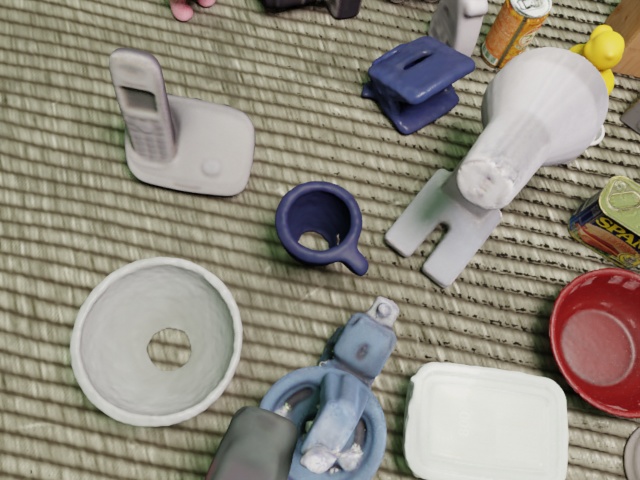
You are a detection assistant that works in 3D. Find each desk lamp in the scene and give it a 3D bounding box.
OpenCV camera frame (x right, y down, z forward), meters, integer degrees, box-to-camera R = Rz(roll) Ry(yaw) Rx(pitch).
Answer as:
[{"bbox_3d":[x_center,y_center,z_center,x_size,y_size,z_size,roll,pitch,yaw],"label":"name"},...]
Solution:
[{"bbox_3d":[0.183,-0.072,0.607,0.118,0.213,0.203,38,73,8],"label":"desk lamp"}]

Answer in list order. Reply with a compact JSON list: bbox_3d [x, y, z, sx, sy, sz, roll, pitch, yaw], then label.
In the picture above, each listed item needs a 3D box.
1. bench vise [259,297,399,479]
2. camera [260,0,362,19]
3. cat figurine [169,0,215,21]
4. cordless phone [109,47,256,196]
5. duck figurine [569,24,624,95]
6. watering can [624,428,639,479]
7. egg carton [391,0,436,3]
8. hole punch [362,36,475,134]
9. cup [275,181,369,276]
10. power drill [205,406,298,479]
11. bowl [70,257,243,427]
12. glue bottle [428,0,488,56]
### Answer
[{"bbox_3d":[0.008,0.137,0.518,0.121,0.220,0.207,12,71,0],"label":"bench vise"},{"bbox_3d":[-0.020,-0.368,0.749,0.137,0.101,0.143,-17,73,-10],"label":"camera"},{"bbox_3d":[-0.175,-0.347,0.720,0.067,0.118,0.127,-38,78,-15],"label":"cat figurine"},{"bbox_3d":[-0.144,-0.126,0.612,0.147,0.185,0.094,7,71,-2],"label":"cordless phone"},{"bbox_3d":[0.357,-0.227,0.741,0.077,0.086,0.104,12,71,0],"label":"duck figurine"},{"bbox_3d":[0.384,0.226,0.533,0.101,0.194,0.173,18,71,2],"label":"watering can"},{"bbox_3d":[0.156,-0.381,0.785,0.150,0.069,0.107,-4,72,-6],"label":"egg carton"},{"bbox_3d":[0.119,-0.203,0.710,0.109,0.091,0.101,-33,77,-14],"label":"hole punch"},{"bbox_3d":[0.006,0.002,0.629,0.092,0.095,0.117,-41,79,-16],"label":"cup"},{"bbox_3d":[-0.079,0.258,0.476,0.075,0.208,0.230,18,71,2],"label":"power drill"},{"bbox_3d":[-0.161,0.106,0.591,0.167,0.075,0.167,2,71,-4],"label":"bowl"},{"bbox_3d":[0.178,-0.286,0.700,0.037,0.173,0.078,-14,73,-9],"label":"glue bottle"}]
